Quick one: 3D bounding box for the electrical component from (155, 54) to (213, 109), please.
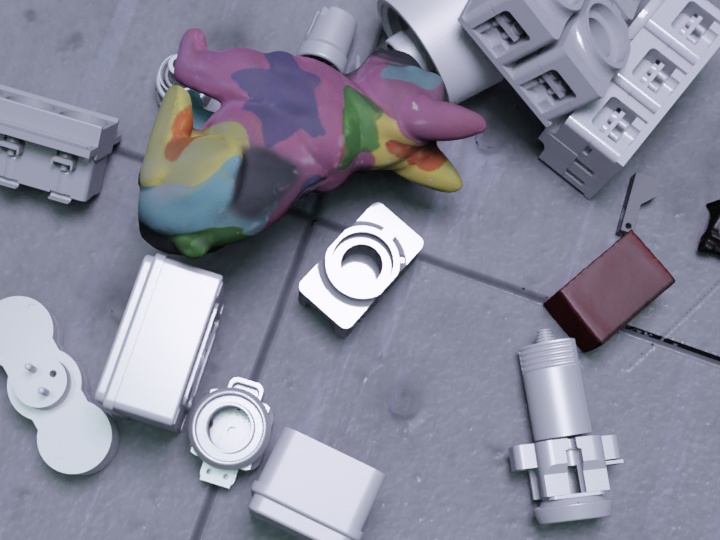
[{"bbox_3d":[-0.135,-0.145,0.823,0.048,0.062,0.048,1,78,-4],"label":"electrical component"}]

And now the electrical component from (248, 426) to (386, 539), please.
[{"bbox_3d":[-0.032,0.155,0.739,0.078,0.113,0.057,25,74,2],"label":"electrical component"}]

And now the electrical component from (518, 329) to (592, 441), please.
[{"bbox_3d":[0.144,0.084,0.802,0.043,0.043,0.081,-7,78,-6],"label":"electrical component"}]

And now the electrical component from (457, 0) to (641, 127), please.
[{"bbox_3d":[0.155,-0.212,0.801,0.105,0.060,0.186,45,49,-22],"label":"electrical component"}]

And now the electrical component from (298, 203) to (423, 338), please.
[{"bbox_3d":[0.000,0.000,0.804,0.050,0.055,0.089,41,78,5],"label":"electrical component"}]

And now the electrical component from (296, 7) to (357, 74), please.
[{"bbox_3d":[-0.025,-0.179,0.850,0.040,0.040,0.046,19,72,0],"label":"electrical component"}]

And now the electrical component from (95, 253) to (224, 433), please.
[{"bbox_3d":[-0.137,0.054,0.756,0.056,0.108,0.108,18,77,-3],"label":"electrical component"}]

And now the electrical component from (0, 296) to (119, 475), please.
[{"bbox_3d":[-0.223,0.081,0.762,0.052,0.073,0.138,-30,81,-10],"label":"electrical component"}]

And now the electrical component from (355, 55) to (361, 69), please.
[{"bbox_3d":[0.007,-0.131,0.838,0.066,0.047,0.076,1,78,-4],"label":"electrical component"}]

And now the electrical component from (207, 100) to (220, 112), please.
[{"bbox_3d":[-0.114,-0.096,0.825,0.040,0.040,0.078,37,78,4],"label":"electrical component"}]

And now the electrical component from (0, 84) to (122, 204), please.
[{"bbox_3d":[-0.250,-0.097,0.800,0.121,0.078,0.063,16,106,0],"label":"electrical component"}]

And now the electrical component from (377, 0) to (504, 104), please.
[{"bbox_3d":[0.055,-0.174,0.822,0.060,0.108,0.108,-34,82,-4],"label":"electrical component"}]

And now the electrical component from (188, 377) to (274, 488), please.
[{"bbox_3d":[-0.093,0.115,0.772,0.058,0.057,0.078,17,77,0],"label":"electrical component"}]

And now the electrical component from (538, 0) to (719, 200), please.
[{"bbox_3d":[0.209,-0.140,0.832,0.062,0.089,0.150,39,78,4],"label":"electrical component"}]

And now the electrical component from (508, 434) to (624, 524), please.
[{"bbox_3d":[0.152,0.153,0.781,0.078,0.058,0.057,-5,75,-6],"label":"electrical component"}]
